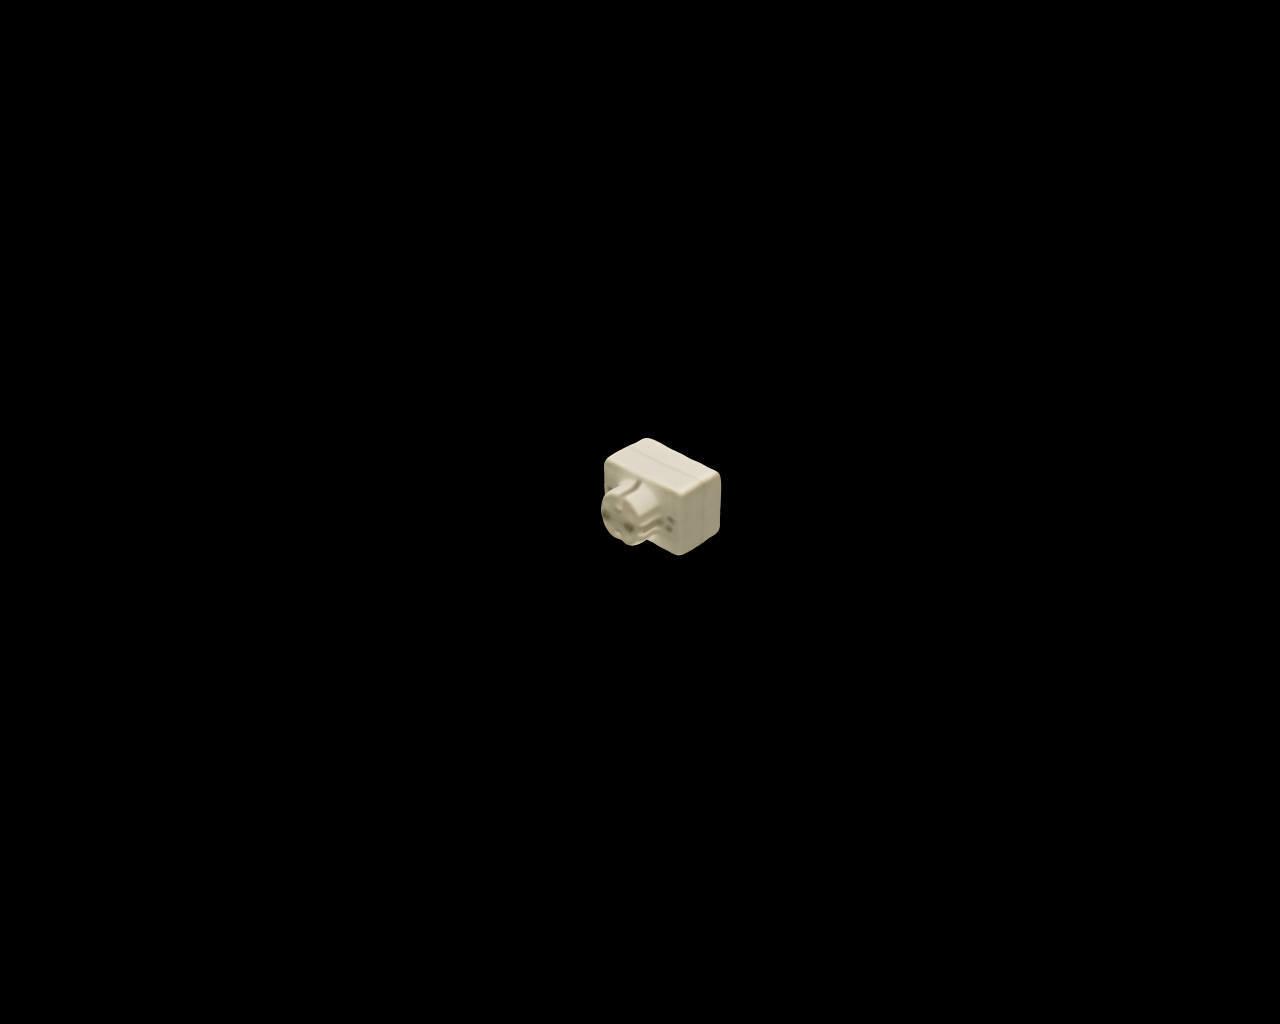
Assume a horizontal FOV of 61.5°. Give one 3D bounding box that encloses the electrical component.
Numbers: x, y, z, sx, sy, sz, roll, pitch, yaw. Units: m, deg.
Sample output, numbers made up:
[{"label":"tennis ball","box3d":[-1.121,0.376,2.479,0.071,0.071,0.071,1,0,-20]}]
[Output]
[{"label":"electrical component","box3d":[0.001,-0.003,0.650,0.066,0.047,0.077,27,42,36]}]
